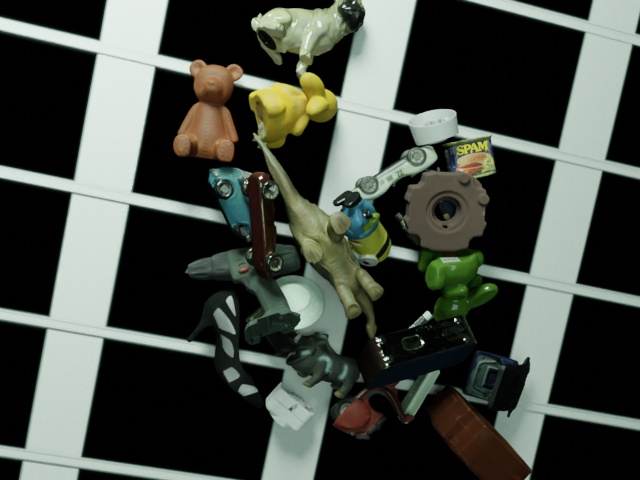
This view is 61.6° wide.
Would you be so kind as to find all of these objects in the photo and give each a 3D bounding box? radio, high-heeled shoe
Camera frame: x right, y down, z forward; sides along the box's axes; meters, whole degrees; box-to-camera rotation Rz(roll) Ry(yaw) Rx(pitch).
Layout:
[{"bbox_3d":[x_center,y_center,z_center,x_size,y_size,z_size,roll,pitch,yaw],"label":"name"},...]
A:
[{"bbox_3d":[0.199,0.230,1.107,0.230,0.131,0.073,-13,59,-15],"label":"radio"},{"bbox_3d":[-0.164,0.225,1.126,0.145,0.086,0.248,-44,105,-16],"label":"high-heeled shoe"}]

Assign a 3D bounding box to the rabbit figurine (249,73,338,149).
[{"bbox_3d":[-0.040,-0.269,1.070,0.173,0.162,0.122,-11,83,-23],"label":"rabbit figurine"}]

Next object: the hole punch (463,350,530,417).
[{"bbox_3d":[0.390,0.310,1.188,0.115,0.092,0.142,16,90,-37],"label":"hole punch"}]

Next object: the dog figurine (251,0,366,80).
[{"bbox_3d":[-0.020,-0.442,1.082,0.172,0.121,0.190,40,76,-11],"label":"dog figurine"}]

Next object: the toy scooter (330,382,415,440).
[{"bbox_3d":[0.120,0.360,1.146,0.184,0.075,0.135,-41,74,-6],"label":"toy scooter"}]

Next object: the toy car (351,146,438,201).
[{"bbox_3d":[0.151,-0.136,1.124,0.202,0.073,0.056,-32,96,-3],"label":"toy car"}]

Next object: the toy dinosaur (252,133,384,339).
[{"bbox_3d":[-0.002,-0.003,1.052,0.105,0.199,0.470,-30,103,-8],"label":"toy dinosaur"}]

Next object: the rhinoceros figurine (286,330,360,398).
[{"bbox_3d":[-0.002,0.255,1.139,0.190,0.073,0.112,29,92,-7],"label":"rhinoceros figurine"}]

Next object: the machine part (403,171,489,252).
[{"bbox_3d":[0.256,-0.059,1.098,0.179,0.056,0.179,1,101,3],"label":"machine part"}]

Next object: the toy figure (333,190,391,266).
[{"bbox_3d":[0.091,-0.023,1.094,0.089,0.082,0.179,-29,125,-6],"label":"toy figure"}]

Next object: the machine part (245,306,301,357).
[{"bbox_3d":[-0.099,0.185,1.109,0.084,0.039,0.139,-43,52,-5],"label":"machine part"}]

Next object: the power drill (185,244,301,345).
[{"bbox_3d":[-0.138,0.101,1.070,0.232,0.207,0.085,-15,136,-12],"label":"power drill"}]

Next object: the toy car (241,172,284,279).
[{"bbox_3d":[-0.106,-0.028,1.016,0.053,0.089,0.202,-13,105,-38],"label":"toy car"}]

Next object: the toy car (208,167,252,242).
[{"bbox_3d":[-0.155,-0.083,1.082,0.103,0.109,0.161,-28,102,-11],"label":"toy car"}]

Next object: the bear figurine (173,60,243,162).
[{"bbox_3d":[-0.213,-0.255,1.053,0.120,0.132,0.195,9,100,-9],"label":"bear figurine"}]

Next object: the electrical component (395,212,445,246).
[{"bbox_3d":[0.220,-0.032,1.154,0.078,0.045,0.102,-34,97,-4],"label":"electrical component"}]

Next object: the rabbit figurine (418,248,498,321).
[{"bbox_3d":[0.288,0.101,1.155,0.159,0.121,0.170,-8,113,-12],"label":"rabbit figurine"}]

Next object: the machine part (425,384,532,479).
[{"bbox_3d":[0.324,0.414,1.121,0.201,0.201,0.087,43,92,-8],"label":"machine part"}]

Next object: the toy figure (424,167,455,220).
[{"bbox_3d":[0.268,-0.086,1.149,0.154,0.064,0.058,49,126,-3],"label":"toy figure"}]
